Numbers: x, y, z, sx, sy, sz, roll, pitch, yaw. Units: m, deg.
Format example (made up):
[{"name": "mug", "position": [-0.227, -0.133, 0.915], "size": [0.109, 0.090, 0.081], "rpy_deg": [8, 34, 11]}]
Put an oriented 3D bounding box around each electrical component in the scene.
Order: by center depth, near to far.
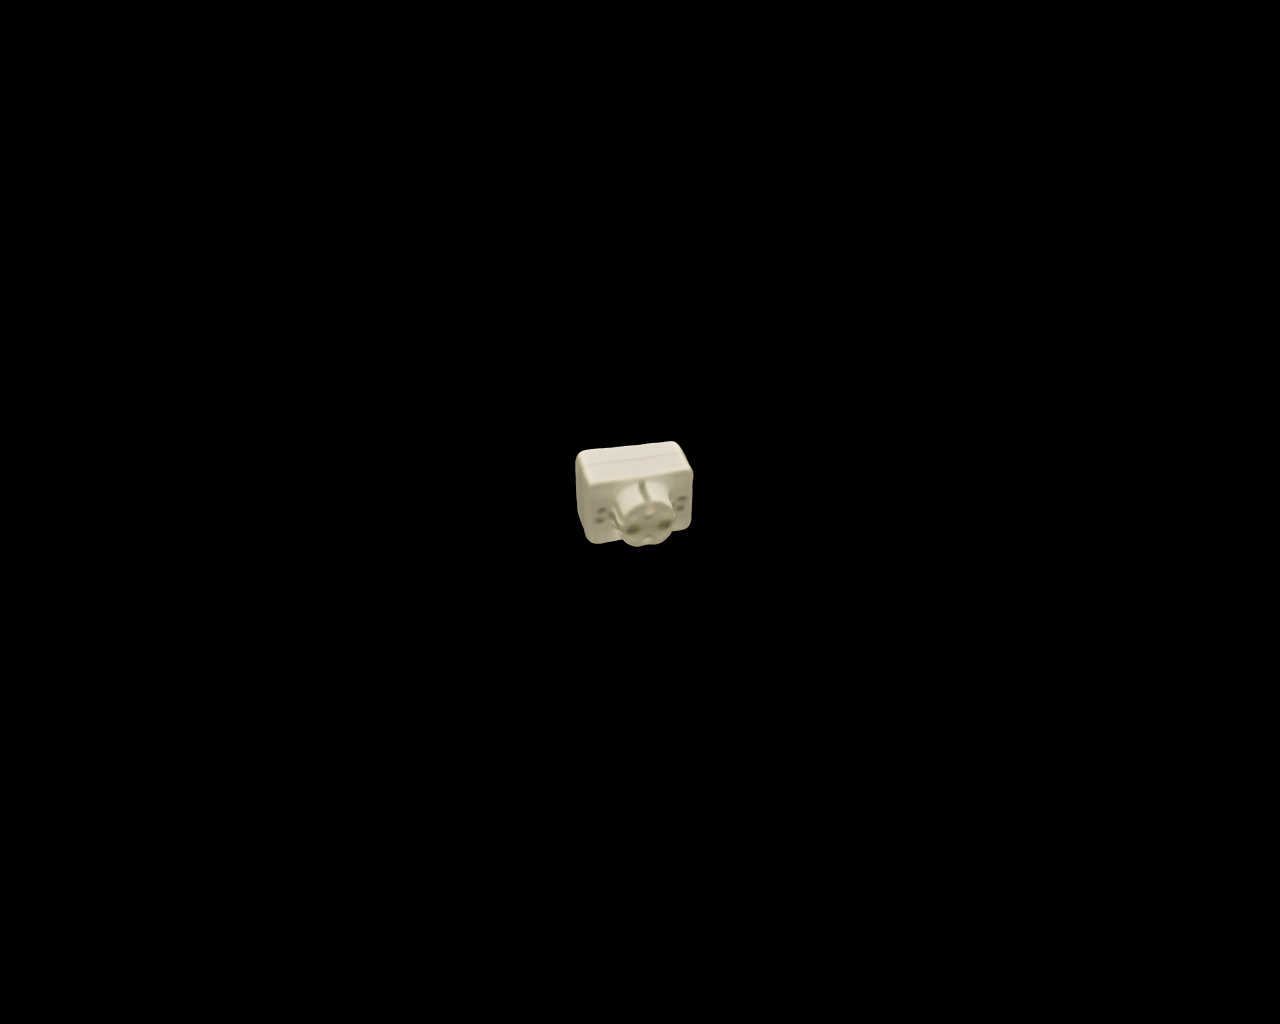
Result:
[{"name": "electrical component", "position": [0.001, -0.003, 0.650], "size": [0.066, 0.047, 0.077], "rpy_deg": [-8, 36, -11]}]
